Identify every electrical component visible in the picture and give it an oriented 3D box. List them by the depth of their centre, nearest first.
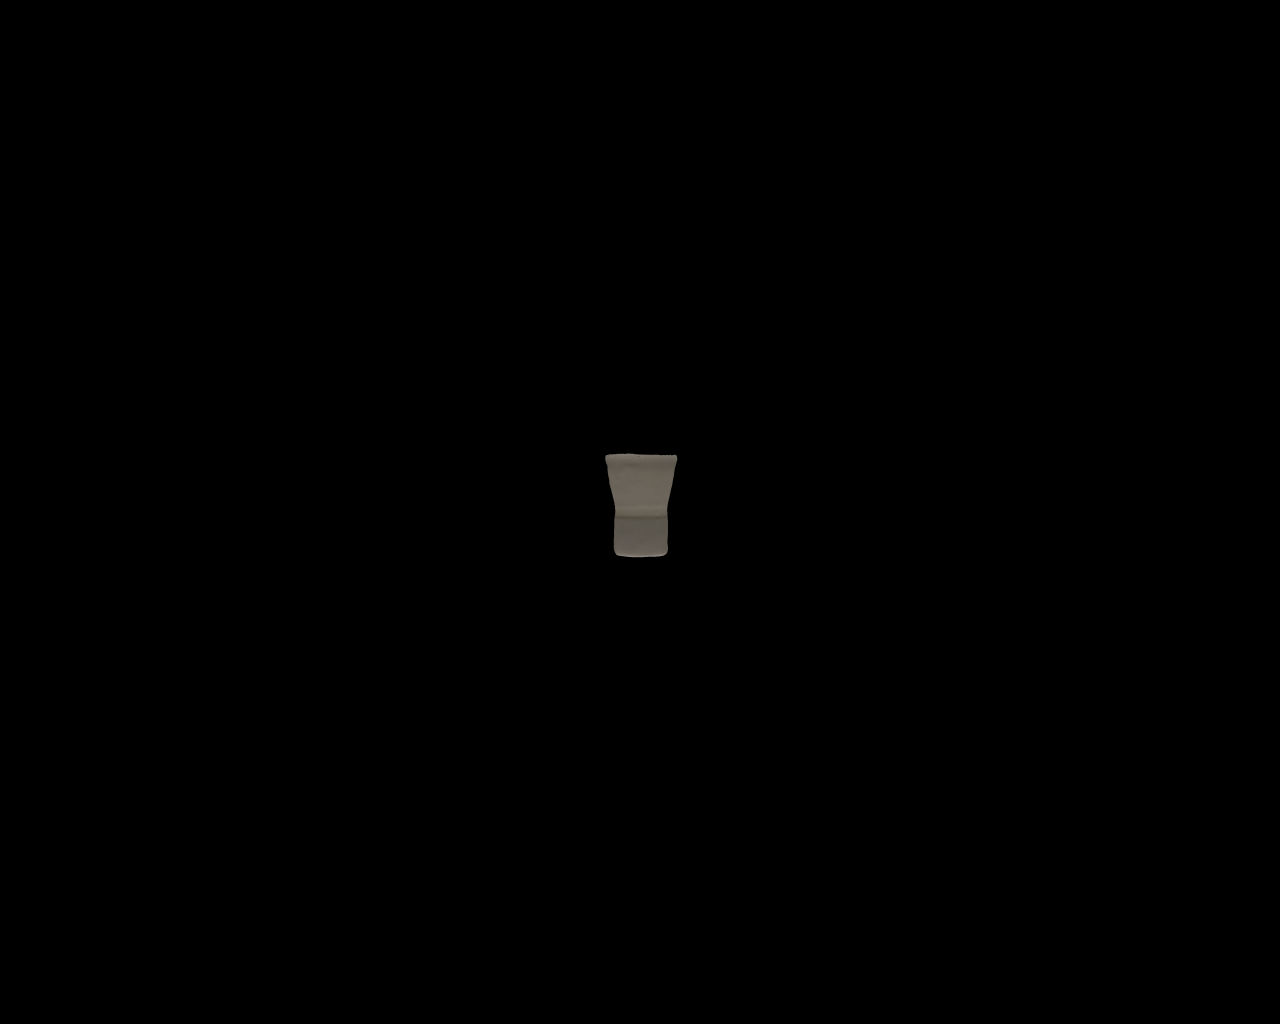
[{"bbox_3d":[0.001,-0.003,0.650,0.044,0.065,0.044,0,2,0],"label":"electrical component"}]
